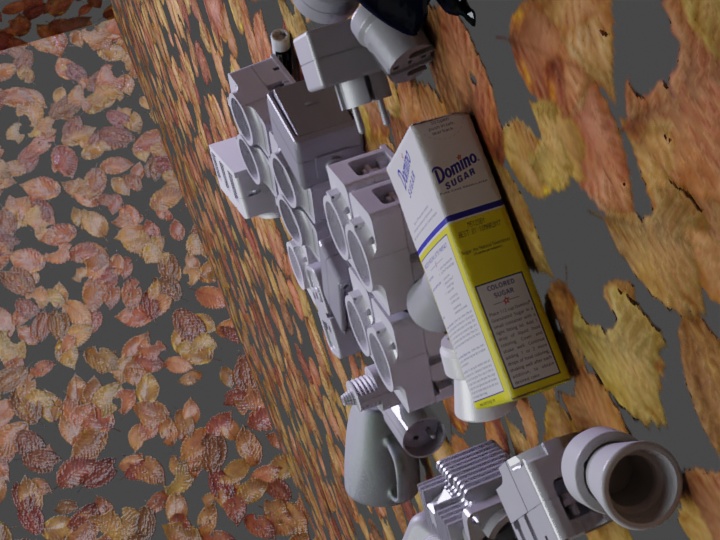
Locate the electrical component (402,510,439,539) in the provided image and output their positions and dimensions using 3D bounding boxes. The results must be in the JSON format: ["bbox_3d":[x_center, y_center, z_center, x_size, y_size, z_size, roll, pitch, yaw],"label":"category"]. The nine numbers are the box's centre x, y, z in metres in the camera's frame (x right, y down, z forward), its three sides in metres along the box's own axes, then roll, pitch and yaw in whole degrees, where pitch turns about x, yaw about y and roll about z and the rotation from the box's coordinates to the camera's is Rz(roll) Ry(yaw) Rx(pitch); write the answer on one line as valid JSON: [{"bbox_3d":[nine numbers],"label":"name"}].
[{"bbox_3d":[0.082,0.232,0.859,0.095,0.059,0.053,32,114,30],"label":"electrical component"}]

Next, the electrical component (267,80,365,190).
[{"bbox_3d":[-0.036,-0.120,0.937,0.061,0.062,0.096,83,163,-46],"label":"electrical component"}]

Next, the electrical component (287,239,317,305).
[{"bbox_3d":[-0.043,-0.013,1.156,0.089,0.056,0.050,82,164,-44],"label":"electrical component"}]

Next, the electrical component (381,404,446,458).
[{"bbox_3d":[0.046,0.137,1.018,0.081,0.043,0.043,-129,23,-58],"label":"electrical component"}]

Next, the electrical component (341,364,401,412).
[{"bbox_3d":[0.022,0.106,0.987,0.043,0.081,0.043,161,90,-78],"label":"electrical component"}]

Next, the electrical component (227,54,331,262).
[{"bbox_3d":[-0.065,-0.108,1.047,0.186,0.060,0.105,55,161,36],"label":"electrical component"}]

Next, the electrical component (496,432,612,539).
[{"bbox_3d":[0.120,0.136,0.655,0.089,0.050,0.055,102,147,-68],"label":"electrical component"}]

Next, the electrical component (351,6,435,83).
[{"bbox_3d":[0.022,-0.148,0.685,0.046,0.040,0.040,59,165,22],"label":"electrical component"}]

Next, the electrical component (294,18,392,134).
[{"bbox_3d":[-0.001,-0.133,0.741,0.047,0.066,0.076,-158,50,-75],"label":"electrical component"}]

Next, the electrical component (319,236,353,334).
[{"bbox_3d":[0.000,0.000,0.963,0.096,0.062,0.061,87,160,-54],"label":"electrical component"}]

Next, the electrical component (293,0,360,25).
[{"bbox_3d":[-0.039,-0.242,0.776,0.073,0.052,0.138,134,117,-77],"label":"electrical component"}]

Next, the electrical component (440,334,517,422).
[{"bbox_3d":[0.082,0.071,0.744,0.045,0.045,0.055,-141,34,-69],"label":"electrical component"}]

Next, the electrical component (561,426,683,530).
[{"bbox_3d":[0.134,0.107,0.559,0.055,0.045,0.045,-176,68,-78],"label":"electrical component"}]

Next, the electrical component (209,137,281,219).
[{"bbox_3d":[-0.107,-0.110,1.212,0.150,0.089,0.061,-135,29,-65],"label":"electrical component"}]

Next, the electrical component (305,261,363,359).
[{"bbox_3d":[-0.010,0.032,1.066,0.054,0.059,0.095,-156,48,-74],"label":"electrical component"}]

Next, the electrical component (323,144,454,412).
[{"bbox_3d":[0.026,0.010,0.862,0.105,0.060,0.186,-127,21,-56],"label":"electrical component"}]

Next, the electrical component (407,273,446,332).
[{"bbox_3d":[0.060,0.012,0.761,0.065,0.044,0.044,108,142,-64],"label":"electrical component"}]
